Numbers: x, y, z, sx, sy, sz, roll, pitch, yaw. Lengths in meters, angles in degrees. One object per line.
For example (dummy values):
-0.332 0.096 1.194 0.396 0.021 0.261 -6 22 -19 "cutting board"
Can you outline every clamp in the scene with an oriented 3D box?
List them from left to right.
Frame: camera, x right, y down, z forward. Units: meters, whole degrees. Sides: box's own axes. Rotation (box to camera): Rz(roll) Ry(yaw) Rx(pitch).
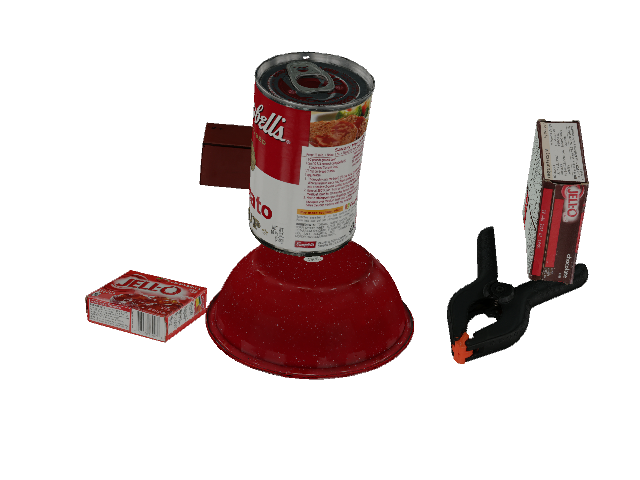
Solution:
0.172 0.051 1.063 0.120 0.039 0.171 28 51 36 "clamp"

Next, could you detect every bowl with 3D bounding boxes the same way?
-0.007 0.038 0.812 0.162 0.055 0.162 2 27 -1 "bowl"

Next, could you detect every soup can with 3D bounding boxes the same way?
-0.007 -0.050 0.627 0.068 0.102 0.068 4 35 -3 "soup can"

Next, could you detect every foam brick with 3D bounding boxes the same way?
-0.089 -0.091 1.149 0.078 0.051 0.053 5 30 -4 "foam brick"

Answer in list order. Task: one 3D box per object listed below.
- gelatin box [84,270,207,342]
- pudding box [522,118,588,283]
-0.162 0.059 0.995 0.089 0.030 0.073 12 23 22 "gelatin box"
0.185 -0.033 0.844 0.039 0.090 0.113 5 32 4 "pudding box"
